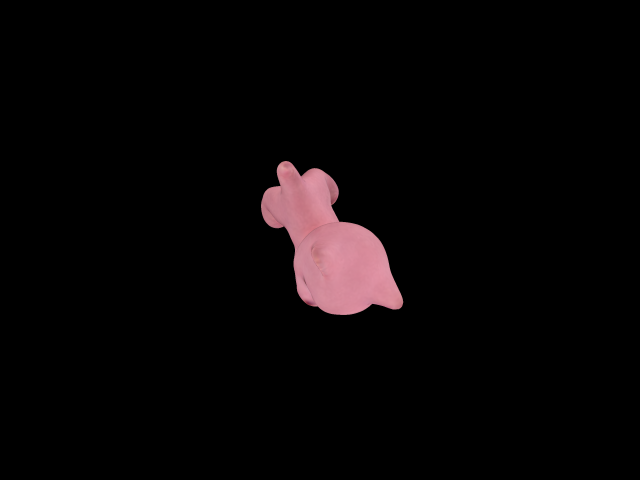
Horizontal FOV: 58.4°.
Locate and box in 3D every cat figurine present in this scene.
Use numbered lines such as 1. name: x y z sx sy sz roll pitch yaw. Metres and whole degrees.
1. cat figurine: 0.004 0.001 0.400 0.067 0.118 0.128 -28 83 -3
